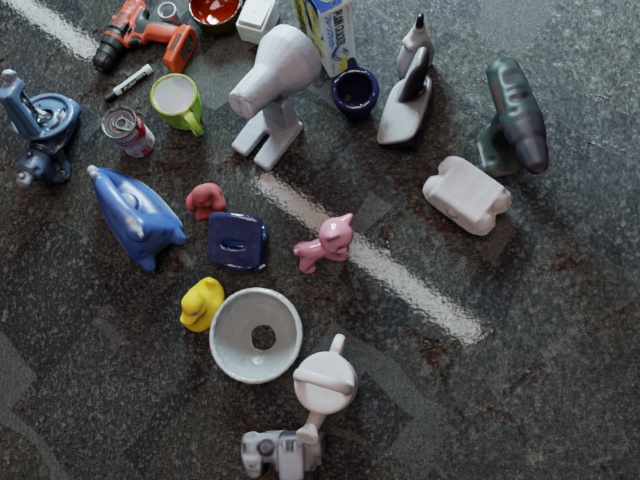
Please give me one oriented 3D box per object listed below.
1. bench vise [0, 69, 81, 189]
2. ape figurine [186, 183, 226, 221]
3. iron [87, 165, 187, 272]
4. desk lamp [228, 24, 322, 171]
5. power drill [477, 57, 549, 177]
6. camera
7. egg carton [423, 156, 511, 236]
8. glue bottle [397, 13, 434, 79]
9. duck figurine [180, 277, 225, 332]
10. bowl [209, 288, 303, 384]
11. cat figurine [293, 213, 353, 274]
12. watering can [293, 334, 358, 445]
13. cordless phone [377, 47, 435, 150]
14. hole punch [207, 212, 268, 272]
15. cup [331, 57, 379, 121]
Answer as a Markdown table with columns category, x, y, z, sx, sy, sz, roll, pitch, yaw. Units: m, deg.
| category | x | y | z | sx | sy | sz | roll | pitch | yaw |
| --- | --- | --- | --- | --- | --- | --- | --- | --- | --- |
| bench vise | -0.539 | -0.211 | 1.096 | 0.121 | 0.220 | 0.207 | -8 | 75 | 4 |
| ape figurine | -0.220 | -0.079 | 1.096 | 0.077 | 0.092 | 0.076 | 23 | 79 | 11 |
| iron | -0.374 | -0.069 | 1.083 | 0.119 | 0.141 | 0.258 | -42 | 75 | -6 |
| desk lamp | -0.089 | -0.263 | 1.068 | 0.117 | 0.213 | 0.203 | 32 | 81 | 13 |
| power drill | 0.337 | -0.191 | 1.010 | 0.075 | 0.208 | 0.229 | -11 | 75 | 3 |
| camera | -0.058 | 0.388 | 0.954 | 0.143 | 0.101 | 0.137 | -4 | 75 | 5 |
| egg carton | 0.270 | -0.082 | 1.060 | 0.150 | 0.069 | 0.107 | 37 | 82 | 13 |
| glue bottle | 0.185 | -0.374 | 1.091 | 0.078 | 0.173 | 0.037 | -37 | 75 | -4 |
| duck figurine | -0.222 | 0.115 | 1.049 | 0.077 | 0.086 | 0.105 | 23 | 79 | 11 |
| bowl | -0.109 | 0.174 | 1.028 | 0.167 | 0.075 | 0.167 | -1 | 75 | 5 |
| cat figurine | 0.010 | 0.004 | 1.039 | 0.128 | 0.118 | 0.067 | -23 | 74 | 0 |
| watering can | 0.009 | 0.242 | 0.937 | 0.101 | 0.194 | 0.173 | -5 | 75 | 5 |
| cordless phone | 0.161 | -0.258 | 1.057 | 0.094 | 0.185 | 0.148 | 14 | 77 | 9 |
| hole punch | -0.153 | 0.005 | 1.068 | 0.108 | 0.091 | 0.101 | 6 | 76 | 7 |
| cup | 0.068 | -0.286 | 1.120 | 0.091 | 0.095 | 0.118 | -8 | 75 | 4 |
